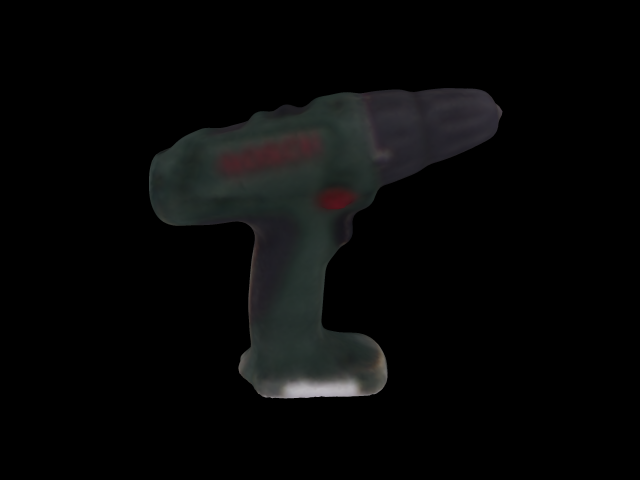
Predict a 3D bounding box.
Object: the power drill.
[{"bbox_3d":[0.004,0.001,0.400,0.229,0.208,0.075,-1,19,-2],"label":"power drill"}]
